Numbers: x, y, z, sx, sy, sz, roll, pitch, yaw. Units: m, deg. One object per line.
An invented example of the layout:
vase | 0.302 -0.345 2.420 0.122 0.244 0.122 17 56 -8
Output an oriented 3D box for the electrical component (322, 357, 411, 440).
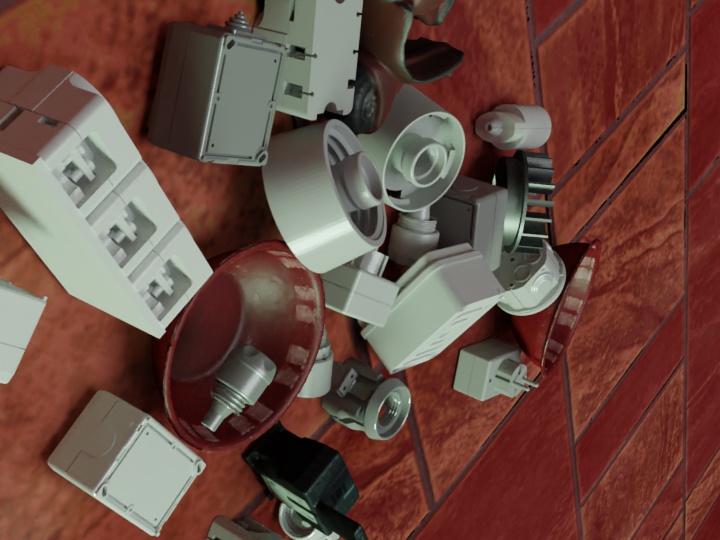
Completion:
electrical component | 0.008 0.117 0.961 0.058 0.057 0.078 -57 144 -17

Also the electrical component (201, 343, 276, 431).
electrical component | -0.086 0.082 0.736 0.061 0.035 0.035 -55 143 -15

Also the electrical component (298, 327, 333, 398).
electrical component | -0.042 0.068 0.882 0.040 0.040 0.078 -20 122 -48

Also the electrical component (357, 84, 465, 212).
electrical component | 0.039 -0.101 0.905 0.099 0.064 0.099 -23 131 -30

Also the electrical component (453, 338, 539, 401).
electrical component | 0.150 0.110 1.134 0.066 0.077 0.047 -12 117 -51

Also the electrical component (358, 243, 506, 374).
electrical component | 0.061 0.033 0.945 0.078 0.057 0.113 -14 155 -50

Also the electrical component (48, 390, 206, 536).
electrical component | -0.158 0.134 0.739 0.061 0.061 0.096 -56 144 -18

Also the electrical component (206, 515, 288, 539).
electrical component | -0.101 0.256 0.887 0.050 0.056 0.089 21 90 -56

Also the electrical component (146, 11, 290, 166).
electrical component | -0.093 -0.120 0.695 0.062 0.061 0.096 -3 109 -53

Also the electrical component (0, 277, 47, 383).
electrical component | -0.225 0.026 0.591 0.096 0.062 0.061 29 84 -55

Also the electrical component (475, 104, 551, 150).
electrical component | 0.144 -0.136 1.026 0.081 0.043 0.043 -10 115 -51

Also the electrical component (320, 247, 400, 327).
electrical component | 0.000 0.000 0.897 0.066 0.047 0.076 23 88 -56

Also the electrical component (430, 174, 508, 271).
electrical component | 0.096 -0.034 0.997 0.061 0.062 0.096 -24 125 -46

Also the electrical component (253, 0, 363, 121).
electrical component | -0.038 -0.157 0.756 0.050 0.056 0.089 -19 122 -48

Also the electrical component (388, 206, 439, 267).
electrical component | 0.049 -0.035 0.950 0.043 0.043 0.062 -9 113 -52

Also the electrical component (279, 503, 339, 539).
electrical component | -0.041 0.215 0.957 0.055 0.048 0.066 11 99 -63

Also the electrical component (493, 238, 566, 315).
electrical component | 0.164 0.001 1.095 0.080 0.080 0.051 -59 138 -14

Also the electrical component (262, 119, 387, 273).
electrical component | -0.018 -0.058 0.785 0.108 0.060 0.108 51 28 -42

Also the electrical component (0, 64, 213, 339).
electrical component | -0.157 -0.041 0.624 0.061 0.089 0.150 -52 142 -23
